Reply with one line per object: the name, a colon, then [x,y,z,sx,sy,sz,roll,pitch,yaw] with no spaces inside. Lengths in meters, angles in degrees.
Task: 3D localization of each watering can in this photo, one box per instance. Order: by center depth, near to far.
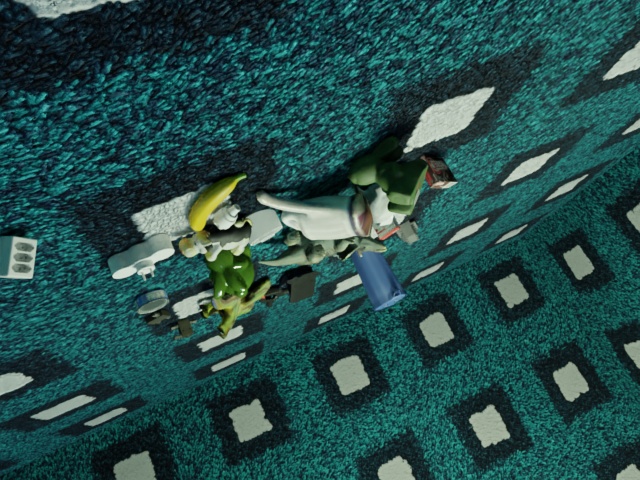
watering can: [0.004,-0.063,1.242,0.224,0.105,0.344,-5,167,19]

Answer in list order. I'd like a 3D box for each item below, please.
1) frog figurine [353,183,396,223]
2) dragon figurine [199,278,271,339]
frog figurine: [0.179,-0.117,1.366,0.159,0.126,0.134,-19,136,9]
dragon figurine: [-0.265,0.194,1.703,0.246,0.123,0.403,-38,171,-26]
